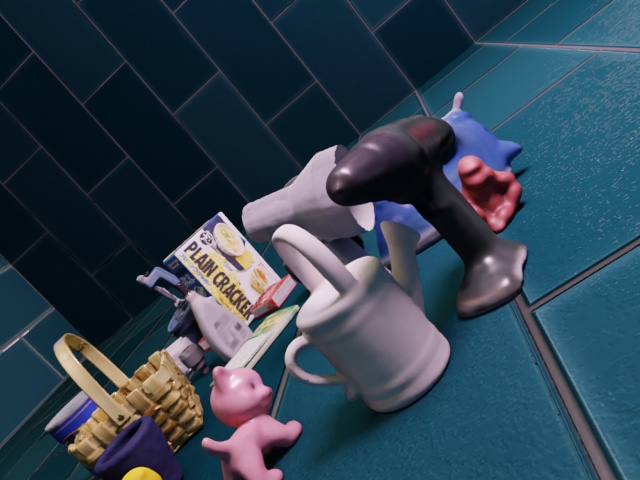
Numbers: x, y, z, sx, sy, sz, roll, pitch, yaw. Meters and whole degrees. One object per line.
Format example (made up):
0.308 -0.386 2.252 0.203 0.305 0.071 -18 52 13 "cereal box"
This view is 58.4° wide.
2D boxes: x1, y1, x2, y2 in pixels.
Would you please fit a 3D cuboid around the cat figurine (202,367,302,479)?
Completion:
-0.085 0.190 0.605 0.067 0.118 0.128 -35 12 26 "cat figurine"

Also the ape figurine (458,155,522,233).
0.202 -0.063 0.710 0.077 0.092 0.076 -38 11 14 "ape figurine"

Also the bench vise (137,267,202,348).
-0.312 0.131 1.354 0.121 0.220 0.208 -30 15 44 "bench vise"

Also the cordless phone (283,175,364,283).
-0.023 -0.014 1.035 0.147 0.185 0.094 -40 11 4 "cordless phone"

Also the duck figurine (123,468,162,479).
-0.178 0.286 0.628 0.104 0.086 0.077 -35 12 26 "duck figurine"

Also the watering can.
0.031 0.055 0.546 0.100 0.194 0.173 -26 18 52 "watering can"

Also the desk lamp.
0.007 0.003 0.787 0.203 0.213 0.118 -35 12 25 "desk lamp"

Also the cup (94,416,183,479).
-0.227 0.291 0.753 0.092 0.095 0.117 -41 11 -2 "cup"

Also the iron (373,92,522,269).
0.154 -0.086 0.837 0.258 0.141 0.118 -39 11 7 "iron"

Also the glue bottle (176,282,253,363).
-0.203 0.142 1.059 0.037 0.173 0.078 -29 16 46 "glue bottle"

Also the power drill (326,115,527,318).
0.113 -0.031 0.570 0.075 0.208 0.230 -32 13 35 "power drill"
